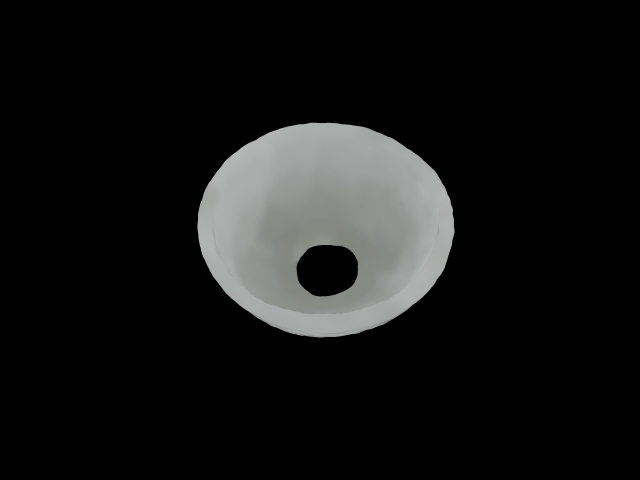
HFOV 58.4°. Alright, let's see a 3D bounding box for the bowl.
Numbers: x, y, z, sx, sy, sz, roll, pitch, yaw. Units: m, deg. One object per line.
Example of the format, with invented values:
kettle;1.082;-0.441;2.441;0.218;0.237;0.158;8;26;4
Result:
bowl;0.004;0.001;0.400;0.167;0.075;0.167;0;56;0
